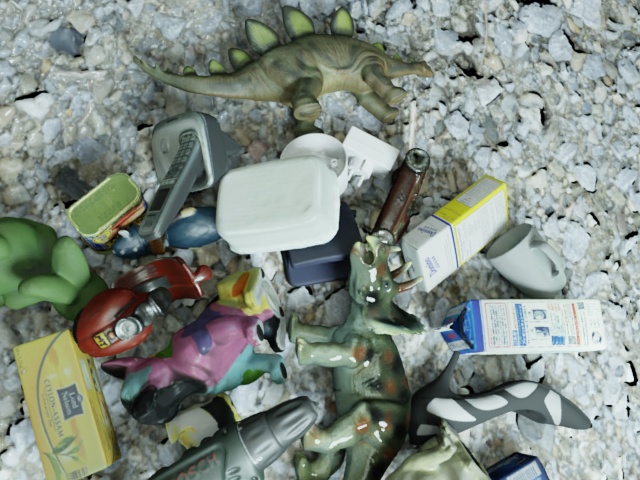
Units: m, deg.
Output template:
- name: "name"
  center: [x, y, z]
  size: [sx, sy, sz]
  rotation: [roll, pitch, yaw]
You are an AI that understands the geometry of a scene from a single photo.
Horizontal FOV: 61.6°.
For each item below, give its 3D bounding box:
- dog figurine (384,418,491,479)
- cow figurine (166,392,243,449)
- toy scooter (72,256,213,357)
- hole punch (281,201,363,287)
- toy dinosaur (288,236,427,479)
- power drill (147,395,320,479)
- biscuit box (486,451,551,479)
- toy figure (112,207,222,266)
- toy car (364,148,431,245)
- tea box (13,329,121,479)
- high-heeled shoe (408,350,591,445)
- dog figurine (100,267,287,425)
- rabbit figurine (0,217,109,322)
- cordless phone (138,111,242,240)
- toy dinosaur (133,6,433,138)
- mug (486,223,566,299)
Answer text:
- name: "dog figurine"
  center: [0.111, 0.323, 0.655]
  size: [0.190, 0.172, 0.121]
  rotation: [-39, -124, 7]
- name: "cow figurine"
  center: [-0.130, 0.285, 0.680]
  size: [0.098, 0.068, 0.167]
  rotation: [-19, -101, -19]
- name: "toy scooter"
  center: [-0.207, 0.072, 0.662]
  size: [0.184, 0.135, 0.075]
  rotation: [-50, -59, -48]
- name: "hole punch"
  center: [-0.002, -0.002, 0.767]
  size: [0.142, 0.092, 0.116]
  rotation: [-11, -107, -8]
- name: "toy dinosaur"
  center: [0.059, 0.203, 0.709]
  size: [0.192, 0.131, 0.404]
  rotation: [-2, -98, -8]
- name: "power drill"
  center: [-0.076, 0.306, 0.586]
  size: [0.232, 0.086, 0.207]
  rotation: [-22, -101, -2]
- name: "biscuit box"
  center: [0.211, 0.356, 0.713]
  size: [0.203, 0.063, 0.059]
  rotation: [-22, -101, -14]
- name: "toy figure"
  center: [-0.210, -0.008, 0.749]
  size: [0.154, 0.058, 0.064]
  rotation: [-13, -82, -15]
- name: "toy car"
  center: [0.112, -0.044, 0.793]
  size: [0.053, 0.089, 0.202]
  rotation: [26, -107, -3]
- name: "tea box"
  center: [-0.307, 0.203, 0.657]
  size: [0.068, 0.098, 0.169]
  rotation: [-18, -103, -14]
- name: "high-heeled shoe"
  center: [0.246, 0.255, 0.741]
  size: [0.249, 0.086, 0.145]
  rotation: [25, -103, 2]
- name: "dog figurine"
  center: [-0.161, 0.139, 0.693]
  size: [0.219, 0.108, 0.192]
  rotation: [-17, -143, 7]
- name: "rabbit figurine"
  center: [-0.339, 0.041, 0.683]
  size: [0.170, 0.159, 0.121]
  rotation: [32, -118, -15]
- name: "cordless phone"
  center: [-0.201, -0.076, 0.723]
  size: [0.088, 0.147, 0.184]
  rotation: [41, -117, -36]
- name: "toy dinosaur"
  center: [-0.031, -0.254, 0.827]
  size: [0.471, 0.105, 0.198]
  rotation: [-12, -111, -21]
- name: "mug"
  center: [0.322, 0.036, 0.800]
  size: [0.107, 0.109, 0.081]
  rotation: [47, -113, -8]
